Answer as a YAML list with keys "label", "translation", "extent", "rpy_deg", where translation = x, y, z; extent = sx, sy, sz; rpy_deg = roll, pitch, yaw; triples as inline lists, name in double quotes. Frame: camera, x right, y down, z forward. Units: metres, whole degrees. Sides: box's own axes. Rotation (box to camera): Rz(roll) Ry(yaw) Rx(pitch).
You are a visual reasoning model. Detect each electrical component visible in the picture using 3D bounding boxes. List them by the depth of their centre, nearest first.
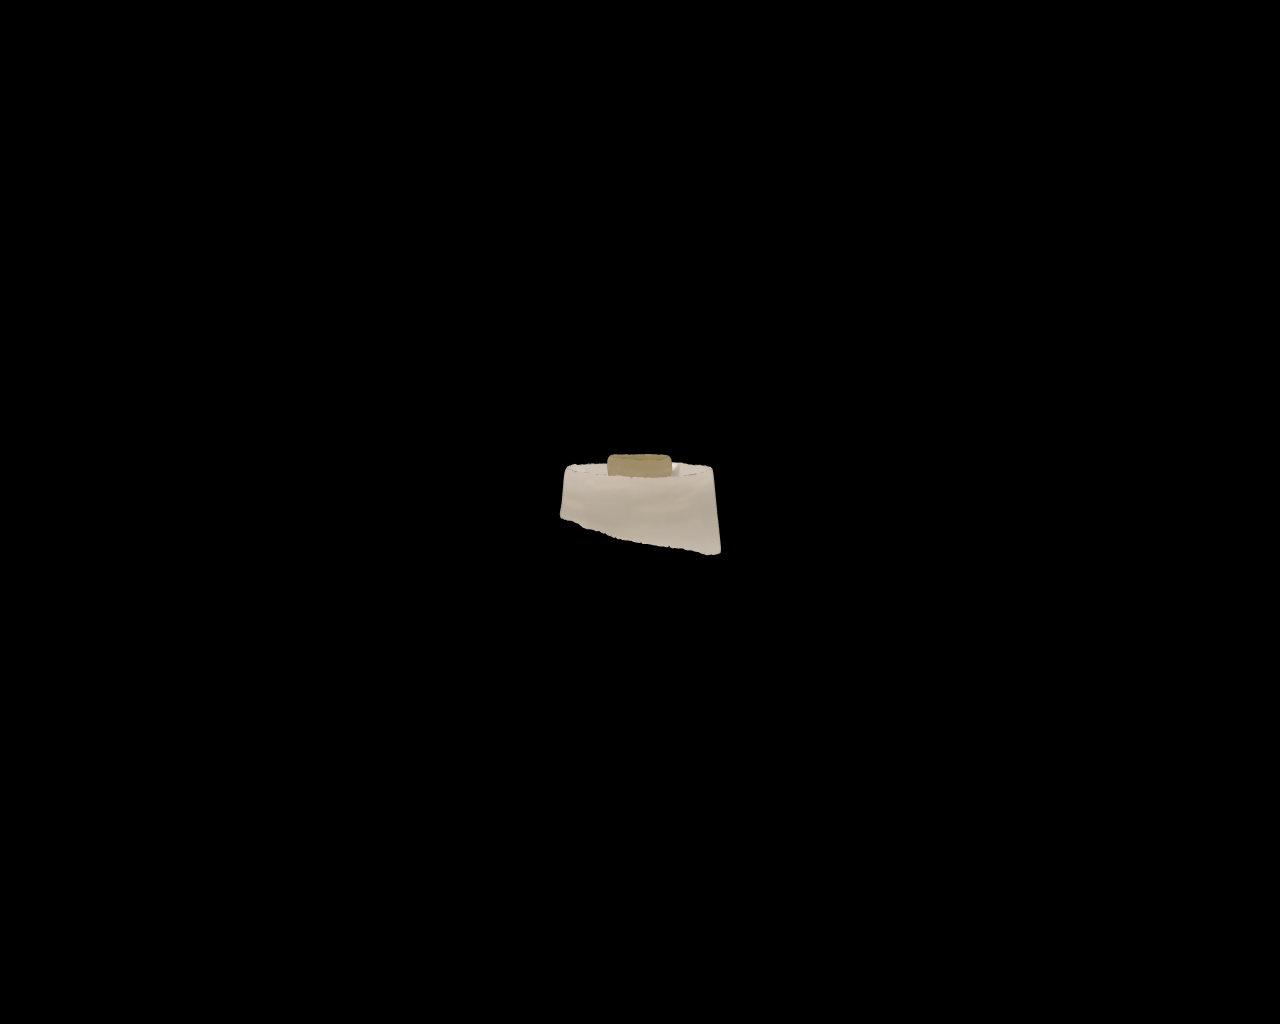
- label: "electrical component"
  translation: [0.001, -0.003, 0.650]
  extent: [0.099, 0.064, 0.099]
  rpy_deg: [0, 8, 0]
